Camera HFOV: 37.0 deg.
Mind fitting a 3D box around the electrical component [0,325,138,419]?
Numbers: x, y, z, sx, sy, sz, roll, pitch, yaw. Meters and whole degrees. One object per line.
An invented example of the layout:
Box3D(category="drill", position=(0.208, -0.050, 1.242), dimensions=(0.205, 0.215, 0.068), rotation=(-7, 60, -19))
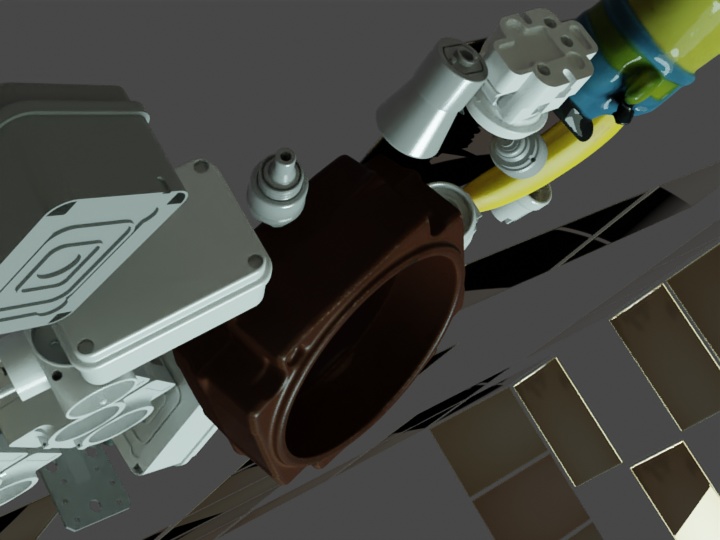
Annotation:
Box3D(category="electrical component", position=(-0.176, 0.047, 0.597), dimensions=(0.079, 0.077, 0.044), rotation=(-27, 166, -17))

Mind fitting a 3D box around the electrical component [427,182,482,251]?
Box3D(category="electrical component", position=(0.061, -0.037, 0.862), dimensions=(0.078, 0.058, 0.057), rotation=(-28, 170, -12))

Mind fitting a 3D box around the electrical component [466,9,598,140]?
Box3D(category="electrical component", position=(0.098, -0.116, 0.648), dimensions=(0.078, 0.058, 0.057), rotation=(-22, 162, -36))

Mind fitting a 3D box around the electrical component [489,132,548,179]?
Box3D(category="electrical component", position=(0.118, -0.093, 0.817), dimensions=(0.040, 0.040, 0.078), rotation=(-34, 167, 13))

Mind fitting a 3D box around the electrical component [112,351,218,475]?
Box3D(category="electrical component", position=(-0.141, 0.093, 0.820), dimensions=(0.057, 0.078, 0.113), rotation=(-9, 146, -52))

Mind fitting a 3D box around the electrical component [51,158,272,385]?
Box3D(category="electrical component", position=(-0.111, 0.000, 0.565), dimensions=(0.113, 0.078, 0.057), rotation=(-28, 168, -15))

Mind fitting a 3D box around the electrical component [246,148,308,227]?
Box3D(category="electrical component", position=(-0.046, -0.051, 0.619), dimensions=(0.035, 0.035, 0.061), rotation=(-26, 164, -20))

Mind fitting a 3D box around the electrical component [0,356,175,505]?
Box3D(category="electrical component", position=(-0.229, 0.104, 0.733), dimensions=(0.186, 0.060, 0.105), rotation=(-31, 167, 2))

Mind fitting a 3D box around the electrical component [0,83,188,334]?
Box3D(category="electrical component", position=(-0.140, -0.024, 0.456), dimensions=(0.113, 0.057, 0.078), rotation=(-39, 165, 32))

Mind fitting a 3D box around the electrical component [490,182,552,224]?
Box3D(category="electrical component", position=(0.145, -0.067, 0.982), dimensions=(0.040, 0.040, 0.046), rotation=(-19, 168, -42))

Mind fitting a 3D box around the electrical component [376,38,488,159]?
Box3D(category="electrical component", position=(0.044, -0.101, 0.619), dimensions=(0.044, 0.044, 0.065), rotation=(-18, 157, -44))
